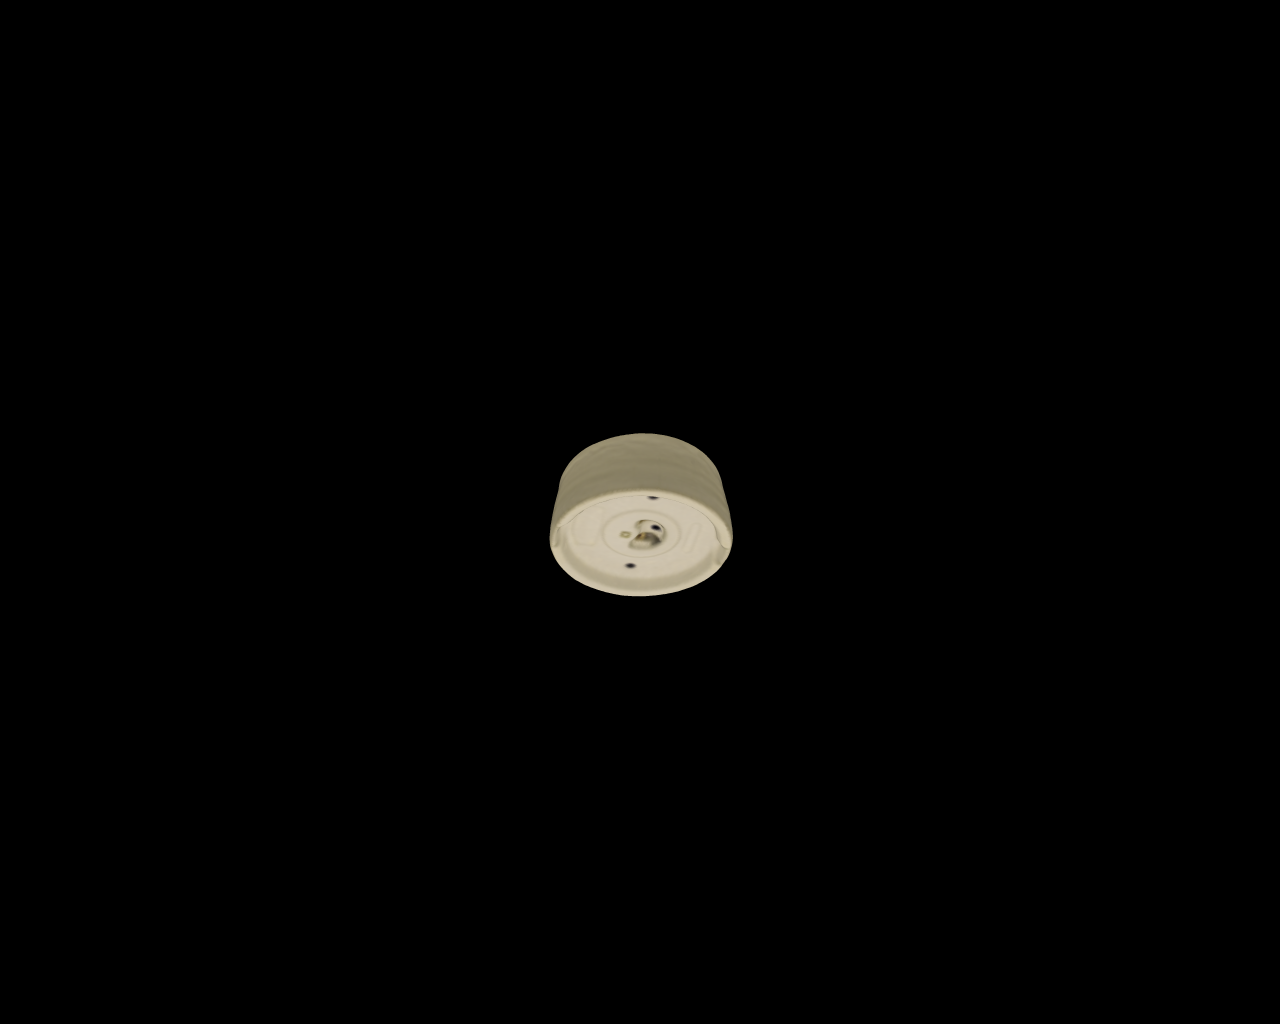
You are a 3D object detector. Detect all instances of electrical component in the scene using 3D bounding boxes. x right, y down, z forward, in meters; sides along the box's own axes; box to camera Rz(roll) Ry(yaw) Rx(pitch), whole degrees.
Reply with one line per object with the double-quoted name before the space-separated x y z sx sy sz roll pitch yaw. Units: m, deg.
"electrical component" 0.001 -0.003 0.650 0.108 0.060 0.108 0 -38 0
